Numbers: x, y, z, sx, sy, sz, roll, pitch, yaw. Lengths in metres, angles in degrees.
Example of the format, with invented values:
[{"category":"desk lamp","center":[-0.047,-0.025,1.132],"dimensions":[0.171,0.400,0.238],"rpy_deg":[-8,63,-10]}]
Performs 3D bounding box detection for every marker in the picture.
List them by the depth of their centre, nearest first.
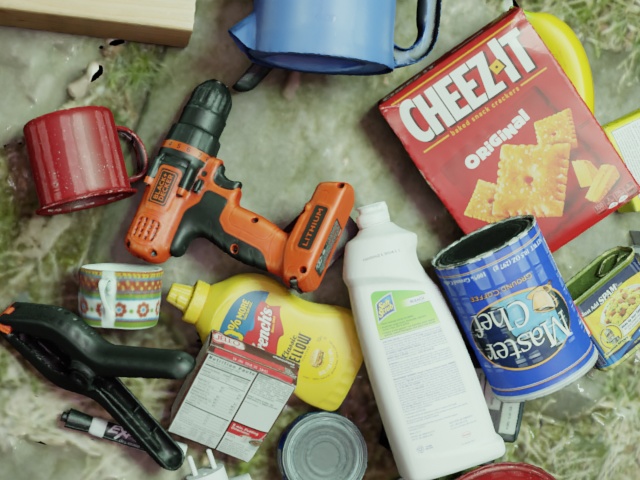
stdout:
[{"category":"marker","center":[-0.185,0.184,1.004],"dimensions":[0.121,0.020,0.020],"rpy_deg":[20,87,-10]}]

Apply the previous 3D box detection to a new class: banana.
[{"category":"banana","center":[0.242,-0.145,1.076],"dimensions":[0.070,0.037,0.198],"rpy_deg":[-13,92,9]}]

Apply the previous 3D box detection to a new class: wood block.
[{"category":"wood block","center":[-0.215,-0.235,0.958],"dimensions":[0.206,0.090,0.091],"rpy_deg":[5,90,-10]}]

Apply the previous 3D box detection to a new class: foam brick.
[{"category":"foam brick","center":[-0.007,0.001,1.019],"dimensions":[0.078,0.051,0.053],"rpy_deg":[-44,98,-7]}]

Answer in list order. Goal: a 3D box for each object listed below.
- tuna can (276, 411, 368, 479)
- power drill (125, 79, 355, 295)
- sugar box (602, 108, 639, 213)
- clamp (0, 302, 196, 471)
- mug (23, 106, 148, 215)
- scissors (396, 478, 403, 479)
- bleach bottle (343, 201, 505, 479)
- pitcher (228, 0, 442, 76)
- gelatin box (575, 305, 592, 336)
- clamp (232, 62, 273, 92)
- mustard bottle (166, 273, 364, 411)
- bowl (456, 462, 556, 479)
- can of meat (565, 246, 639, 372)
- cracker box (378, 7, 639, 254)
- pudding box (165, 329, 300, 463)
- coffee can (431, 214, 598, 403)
[{"category":"tuna can","center":[0.002,0.207,1.026],"dimensions":[0.086,0.034,0.086],"rpy_deg":[1,81,-9]},{"category":"power drill","center":[-0.067,-0.044,0.976],"dimensions":[0.188,0.057,0.184],"rpy_deg":[19,81,16]},{"category":"sugar box","center":[0.371,-0.105,1.094],"dimensions":[0.176,0.048,0.093],"rpy_deg":[-24,95,-13]},{"category":"clamp","center":[-0.200,0.122,0.960],"dimensions":[0.210,0.165,0.036],"rpy_deg":[22,46,18]},{"category":"mug","center":[-0.209,-0.074,0.967],"dimensions":[0.117,0.093,0.081],"rpy_deg":[-12,88,-36]},{"category":"scissors","center":[0.015,0.290,1.045],"dimensions":[0.201,0.016,0.096],"rpy_deg":[-9,92,-10]},{"category":"bleach bottle","center":[0.087,0.086,0.978],"dimensions":[0.102,0.068,0.251],"rpy_deg":[-15,89,-11]},{"category":"pitcher","center":[0.021,-0.268,0.943],"dimensions":[0.145,0.149,0.243],"rpy_deg":[7,93,34]},{"category":"gelatin box","center":[0.208,0.080,1.046],"dimensions":[0.073,0.089,0.030],"rpy_deg":[58,39,-8]},{"category":"clamp","center":[-0.030,-0.228,1.019],"dimensions":[0.171,0.039,0.120],"rpy_deg":[-27,102,-13]},{"category":"mustard bottle","center":[-0.054,0.084,1.007],"dimensions":[0.191,0.058,0.096],"rpy_deg":[23,100,-9]},{"category":"bowl","center":[0.177,0.297,1.030],"dimensions":[0.162,0.055,0.162],"rpy_deg":[-5,112,-13]},{"category":"can of meat","center":[0.293,0.070,1.075],"dimensions":[0.102,0.057,0.084],"rpy_deg":[-38,99,-8]},{"category":"cracker box","center":[0.181,-0.089,1.024],"dimensions":[0.164,0.072,0.213],"rpy_deg":[-34,98,9]},{"category":"pudding box","center":[-0.081,0.146,0.987],"dimensions":[0.090,0.039,0.114],"rpy_deg":[24,120,-9]},{"category":"coffee can","center":[0.176,0.062,0.968],"dimensions":[0.102,0.103,0.140],"rpy_deg":[-28,99,-9]}]
